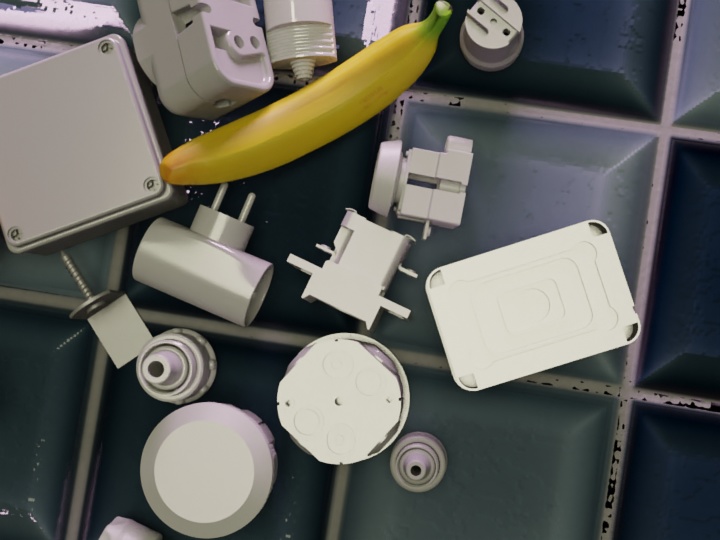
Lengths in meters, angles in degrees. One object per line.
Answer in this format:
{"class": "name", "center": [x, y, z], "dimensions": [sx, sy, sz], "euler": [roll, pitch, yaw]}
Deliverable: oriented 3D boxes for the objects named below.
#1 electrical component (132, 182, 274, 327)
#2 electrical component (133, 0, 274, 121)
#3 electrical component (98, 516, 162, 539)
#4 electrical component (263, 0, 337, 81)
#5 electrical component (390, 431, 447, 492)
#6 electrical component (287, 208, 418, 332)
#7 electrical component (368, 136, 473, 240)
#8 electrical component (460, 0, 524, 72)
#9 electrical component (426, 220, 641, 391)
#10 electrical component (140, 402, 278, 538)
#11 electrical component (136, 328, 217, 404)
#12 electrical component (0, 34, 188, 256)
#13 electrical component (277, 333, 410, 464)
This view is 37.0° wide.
{"class": "electrical component", "center": [-0.091, -0.015, 0.672], "dimensions": [0.077, 0.044, 0.079], "euler": [23, 89, 6]}
{"class": "electrical component", "center": [-0.099, -0.144, 0.663], "dimensions": [0.059, 0.054, 0.095], "euler": [-22, 77, 34]}
{"class": "electrical component", "center": [-0.133, 0.183, 0.665], "dimensions": [0.062, 0.043, 0.043], "euler": [23, 89, 5]}
{"class": "electrical component", "center": [-0.038, -0.159, 0.676], "dimensions": [0.043, 0.043, 0.081], "euler": [-5, 86, 5]}
{"class": "electrical component", "center": [0.035, 0.116, 0.645], "dimensions": [0.035, 0.061, 0.035], "euler": [0, 87, 5]}
{"class": "electrical component", "center": [0.000, 0.000, 0.665], "dimensions": [0.081, 0.042, 0.063], "euler": [25, 85, 6]}
{"class": "electrical component", "center": [0.036, -0.053, 0.663], "dimensions": [0.055, 0.048, 0.066], "euler": [11, 88, -2]}
{"class": "electrical component", "center": [0.082, -0.147, 0.663], "dimensions": [0.040, 0.046, 0.040], "euler": [0, 87, 5]}
{"class": "electrical component", "center": [0.102, 0.022, 0.646], "dimensions": [0.113, 0.057, 0.078], "euler": [-18, 85, 4]}
{"class": "electrical component", "center": [-0.090, 0.120, 0.661], "dimensions": [0.080, 0.051, 0.080], "euler": [0, 87, 5]}
{"class": "electrical component", "center": [-0.117, 0.060, 0.661], "dimensions": [0.048, 0.062, 0.048], "euler": [0, 87, 5]}
{"class": "electrical component", "center": [-0.178, -0.076, 0.677], "dimensions": [0.109, 0.056, 0.108], "euler": [-19, 85, 4]}
{"class": "electrical component", "center": [-0.010, 0.079, 0.656], "dimensions": [0.080, 0.051, 0.080], "euler": [0, 87, 5]}
